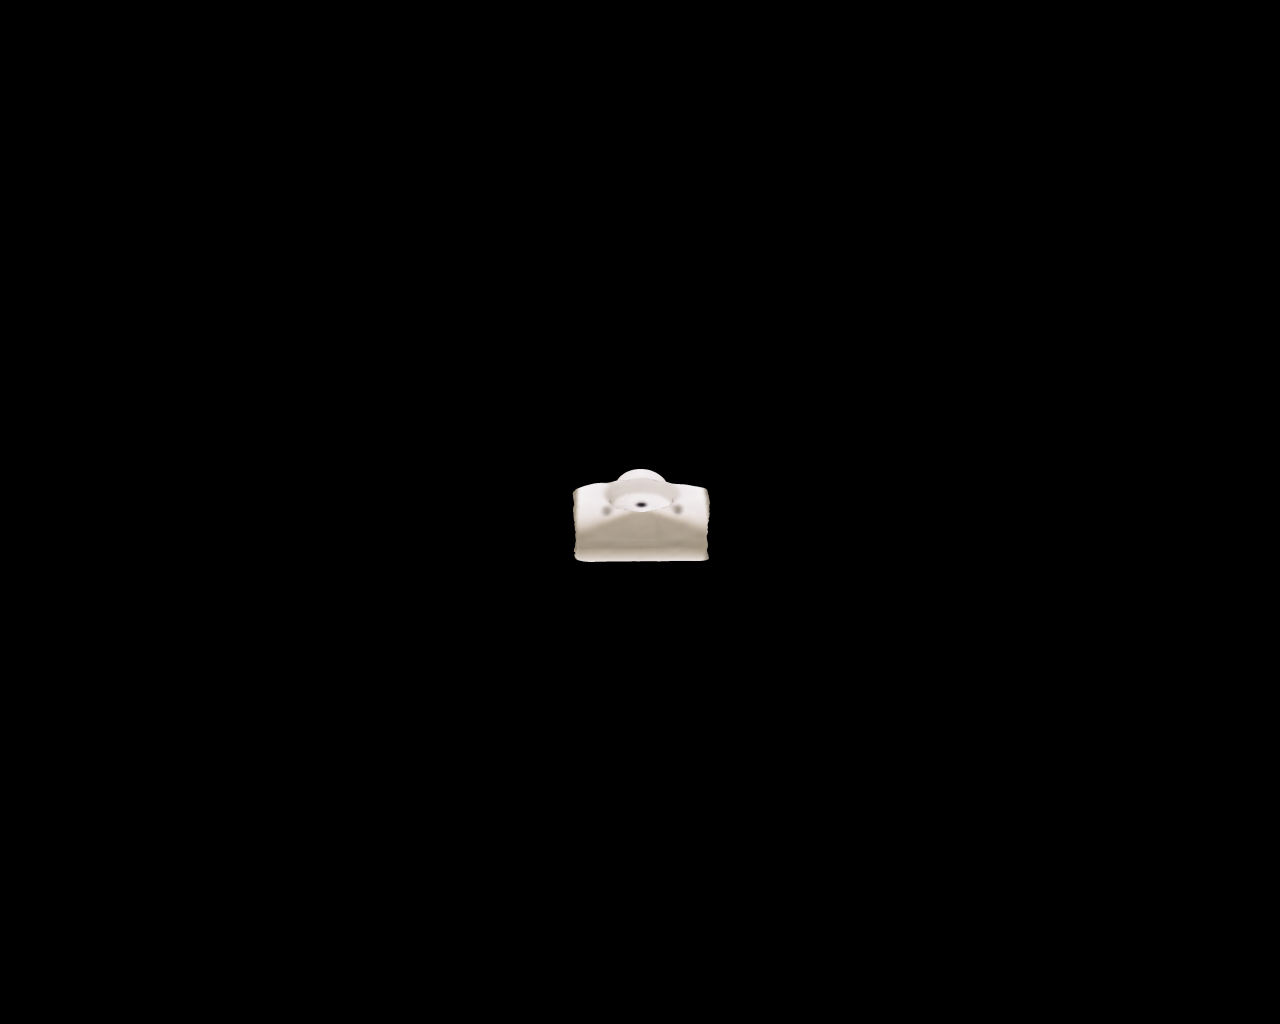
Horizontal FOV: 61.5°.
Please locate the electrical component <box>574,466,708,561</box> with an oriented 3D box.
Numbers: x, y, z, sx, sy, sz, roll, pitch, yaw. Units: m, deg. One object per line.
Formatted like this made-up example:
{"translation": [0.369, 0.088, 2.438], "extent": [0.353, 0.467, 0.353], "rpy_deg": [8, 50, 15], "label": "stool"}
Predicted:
{"translation": [0.001, -0.003, 0.650], "extent": [0.077, 0.044, 0.079], "rpy_deg": [0, 32, 0], "label": "electrical component"}
